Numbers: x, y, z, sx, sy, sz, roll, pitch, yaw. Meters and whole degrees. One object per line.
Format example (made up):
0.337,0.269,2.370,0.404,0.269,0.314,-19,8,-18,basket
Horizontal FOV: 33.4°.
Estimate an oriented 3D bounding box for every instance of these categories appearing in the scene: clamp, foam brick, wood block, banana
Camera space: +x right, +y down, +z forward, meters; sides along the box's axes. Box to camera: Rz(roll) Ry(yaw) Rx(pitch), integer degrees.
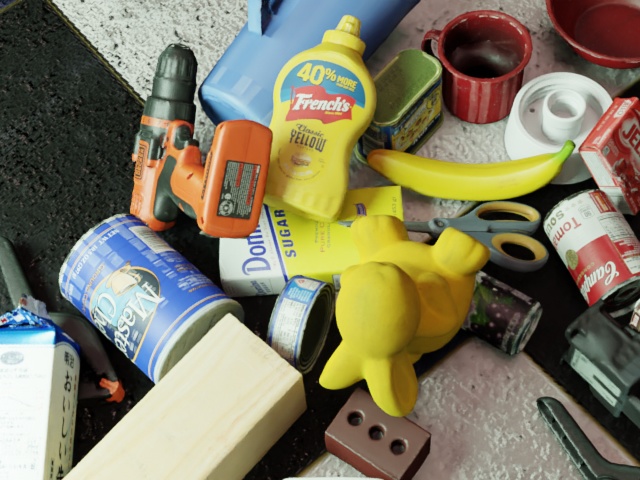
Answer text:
0.233,0.204,0.884,0.171,0.039,0.120,19,69,10,clamp
0.050,0.173,0.912,0.078,0.051,0.053,30,67,21,foam brick
-0.113,0.175,0.902,0.090,0.091,0.206,38,71,19,wood block
-0.270,0.089,0.999,0.210,0.036,0.164,18,67,13,clamp
0.147,-0.067,1.033,0.198,0.069,0.037,-3,39,13,banana

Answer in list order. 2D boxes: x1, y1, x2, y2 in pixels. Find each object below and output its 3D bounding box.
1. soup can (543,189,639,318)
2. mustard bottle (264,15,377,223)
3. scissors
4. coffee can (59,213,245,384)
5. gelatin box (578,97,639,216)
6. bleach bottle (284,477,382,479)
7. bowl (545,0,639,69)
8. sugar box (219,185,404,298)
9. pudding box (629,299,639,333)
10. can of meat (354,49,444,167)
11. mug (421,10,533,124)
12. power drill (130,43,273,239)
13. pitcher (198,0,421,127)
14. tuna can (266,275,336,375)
0.257,0.012,0.974,0.068,0.068,0.102,-20,60,-6,soup can
0.000,-0.119,0.995,0.096,0.058,0.191,18,83,5,mustard bottle
0.125,0.001,0.982,0.201,0.016,0.096,-9,46,-23,scissors
-0.153,0.057,0.970,0.140,0.103,0.102,39,70,24,coffee can
0.291,-0.080,1.014,0.073,0.089,0.030,-49,30,-21,gelatin box
0.011,0.316,0.829,0.103,0.068,0.251,-4,63,14,bleach bottle
0.315,-0.233,1.118,0.162,0.055,0.162,-2,60,4,bowl
-0.007,0.001,1.021,0.176,0.048,0.093,-4,59,2,sugar box
0.314,0.053,0.933,0.039,0.090,0.113,39,71,25,pudding box
0.079,-0.130,1.065,0.057,0.084,0.102,35,69,22,can of meat
0.155,-0.176,1.086,0.117,0.081,0.093,26,66,19,mug
-0.114,-0.085,0.988,0.057,0.184,0.188,3,11,-32,power drill
-0.018,-0.210,1.080,0.149,0.145,0.242,39,76,-6,pitcher
-0.017,0.075,0.956,0.034,0.086,0.086,16,63,16,tuna can
